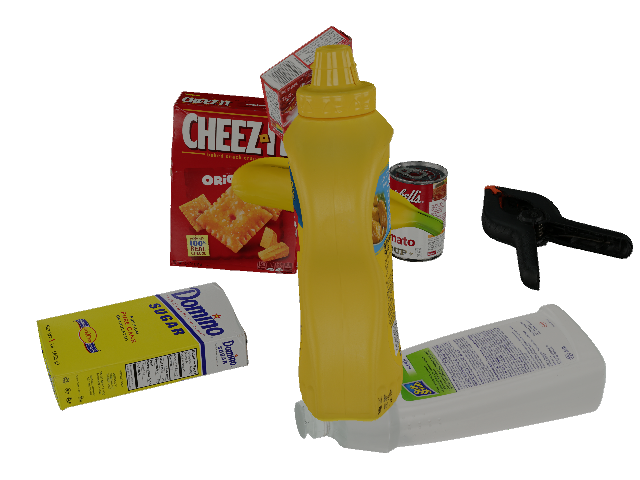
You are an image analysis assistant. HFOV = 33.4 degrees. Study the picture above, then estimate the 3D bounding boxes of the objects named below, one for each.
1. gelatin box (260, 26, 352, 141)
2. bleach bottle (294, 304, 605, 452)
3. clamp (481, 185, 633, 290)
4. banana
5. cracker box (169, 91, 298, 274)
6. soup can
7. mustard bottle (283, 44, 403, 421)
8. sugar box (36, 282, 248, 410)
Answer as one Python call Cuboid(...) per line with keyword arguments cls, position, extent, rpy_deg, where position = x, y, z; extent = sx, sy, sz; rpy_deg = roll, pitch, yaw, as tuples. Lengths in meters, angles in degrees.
Cuboid(cls="gelatin box", position=(-0.009, -0.141, 0.966), extent=(0.089, 0.030, 0.073), rpy_deg=(-38, -28, -19))
Cuboid(cls="bleach bottle", position=(0.100, 0.118, 0.873), extent=(0.250, 0.068, 0.103), rpy_deg=(-9, 31, -16))
Cuboid(cls="clamp", position=(0.225, -0.012, 1.066), extent=(0.120, 0.039, 0.171), rpy_deg=(-8, 33, -15))
Cuboid(cls="banana", position=(-0.009, -0.032, 0.774), extent=(0.198, 0.037, 0.069), rpy_deg=(16, -18, 40))
Cuboid(cls="cracker box", position=(-0.102, -0.069, 1.334), extent=(0.164, 0.214, 0.072), rpy_deg=(5, 22, 1))
Cuboid(cls="soup can", position=(0.113, -0.034, 1.251), extent=(0.068, 0.102, 0.068), rpy_deg=(0, 25, 0))
Cuboid(cls="mustard bottle", position=(0.012, -0.007, 0.569), extent=(0.058, 0.192, 0.096), rpy_deg=(-1, 18, 8))
Cuboid(cls="sugar box", position=(-0.164, 0.093, 0.981), extent=(0.176, 0.048, 0.093), rpy_deg=(-14, 35, -16))
